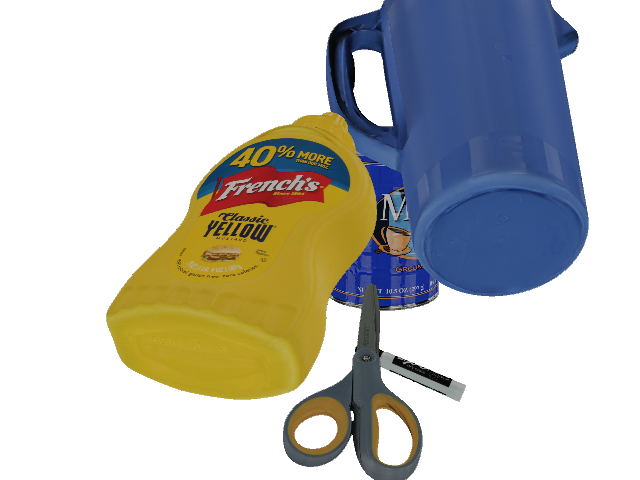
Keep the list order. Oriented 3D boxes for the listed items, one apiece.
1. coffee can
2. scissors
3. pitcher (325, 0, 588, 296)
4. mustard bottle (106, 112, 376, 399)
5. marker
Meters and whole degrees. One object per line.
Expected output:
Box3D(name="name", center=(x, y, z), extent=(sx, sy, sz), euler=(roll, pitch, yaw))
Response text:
Box3D(name="coffee can", center=(0.054, -0.022, 0.931), extent=(0.103, 0.140, 0.103), euler=(0, 17, 0))
Box3D(name="scissors", center=(0.013, 0.090, 0.722), extent=(0.096, 0.016, 0.202), euler=(-5, 32, -9))
Box3D(name="pitcher", center=(0.098, -0.083, 0.730), extent=(0.149, 0.243, 0.144), euler=(-32, -53, 28))
Box3D(name="mustard bottle", center=(-0.024, -0.007, 0.542), extent=(0.096, 0.058, 0.191), euler=(4, 40, 22))
Box3D(name="marker", center=(0.092, 0.136, 1.115), extent=(0.121, 0.020, 0.020), euler=(23, 5, 11))
